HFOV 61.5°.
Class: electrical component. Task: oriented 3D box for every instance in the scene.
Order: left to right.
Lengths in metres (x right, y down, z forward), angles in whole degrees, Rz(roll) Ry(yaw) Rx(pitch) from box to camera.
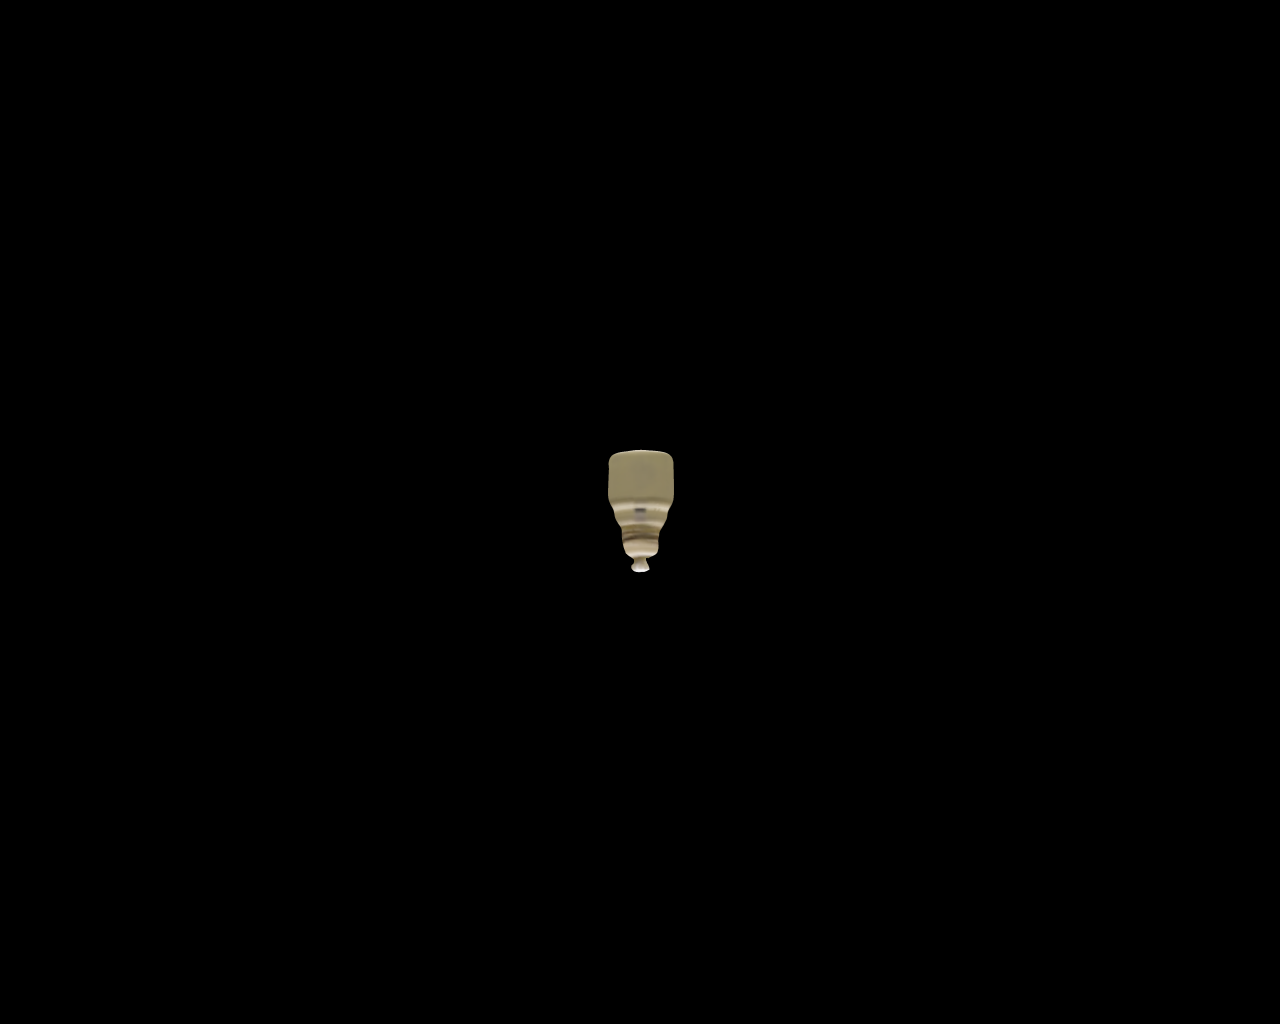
[{"bbox_3d":[0.001,-0.003,0.650,0.040,0.078,0.040,0,-7,0],"label":"electrical component"}]
